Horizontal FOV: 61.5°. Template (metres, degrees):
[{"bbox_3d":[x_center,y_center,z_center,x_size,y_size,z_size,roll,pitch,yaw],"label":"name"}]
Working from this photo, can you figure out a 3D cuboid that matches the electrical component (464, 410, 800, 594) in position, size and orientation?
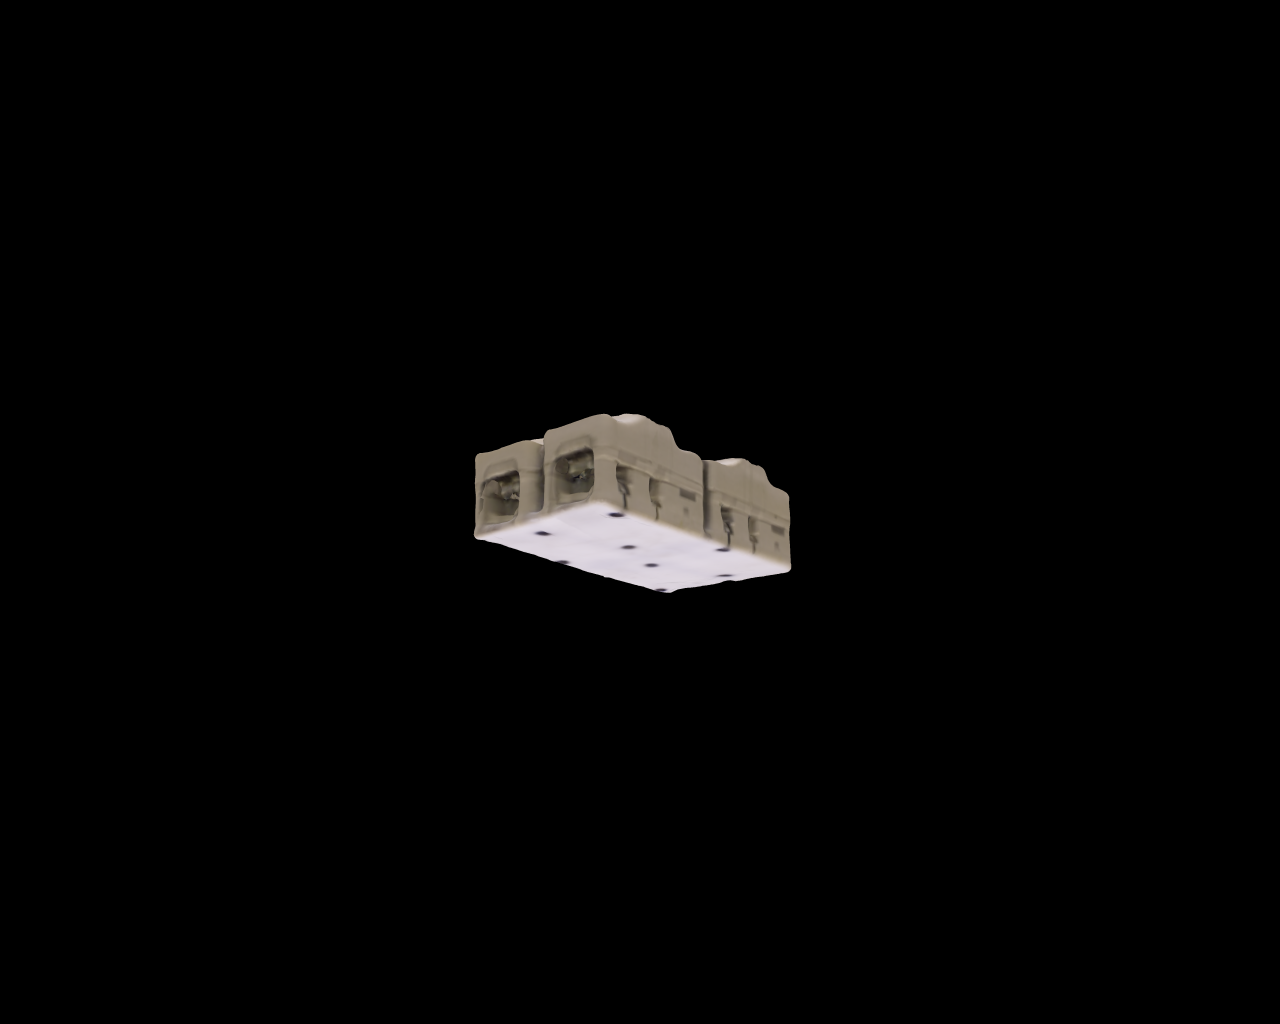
[{"bbox_3d":[0.001,-0.003,0.650,0.105,0.060,0.186,-14,-22,38],"label":"electrical component"}]
